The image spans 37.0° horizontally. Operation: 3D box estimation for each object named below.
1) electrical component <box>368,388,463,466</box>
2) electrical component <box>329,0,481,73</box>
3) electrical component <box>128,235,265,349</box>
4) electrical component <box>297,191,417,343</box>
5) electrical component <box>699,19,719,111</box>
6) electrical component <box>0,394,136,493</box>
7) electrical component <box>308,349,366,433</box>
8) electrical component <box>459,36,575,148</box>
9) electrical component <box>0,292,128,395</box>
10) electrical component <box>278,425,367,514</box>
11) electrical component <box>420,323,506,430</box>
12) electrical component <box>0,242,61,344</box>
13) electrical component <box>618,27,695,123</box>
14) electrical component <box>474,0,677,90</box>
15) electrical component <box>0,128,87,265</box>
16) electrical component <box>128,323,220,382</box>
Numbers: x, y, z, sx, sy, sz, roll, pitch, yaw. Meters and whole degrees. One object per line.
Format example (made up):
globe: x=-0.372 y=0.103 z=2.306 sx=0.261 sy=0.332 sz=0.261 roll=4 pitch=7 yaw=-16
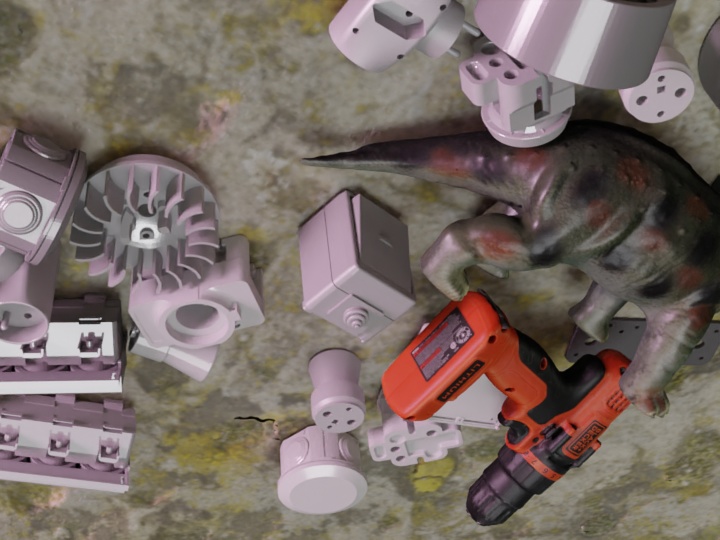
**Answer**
electrical component: x=0.045 y=0.127 z=0.922 sx=0.078 sy=0.057 sz=0.058 roll=-11 pitch=136 yaw=5
electrical component: x=0.035 y=-0.152 z=0.640 sx=0.079 sy=0.043 sz=0.077 roll=24 pitch=128 yaw=-28
electrical component: x=-0.119 y=0.019 z=0.791 sx=0.089 sy=0.055 sz=0.050 roll=-13 pitch=136 yaw=7
electrical component: x=0.000 y=0.000 z=0.756 sx=0.062 sy=0.096 sz=0.061 roll=31 pitch=124 yaw=-33
electrical component: x=0.279 y=-0.125 z=0.686 sx=0.108 sy=0.060 sz=0.108 roll=-4 pitch=137 yaw=-3
electrical component: x=-0.251 y=0.140 z=0.893 sx=0.121 sy=0.078 sz=0.063 roll=11 pitch=112 yaw=-17
electrical component: x=-0.019 y=0.100 z=0.887 sx=0.045 sy=0.055 sz=0.045 roll=-4 pitch=136 yaw=-4
electrical component: x=0.104 y=-0.115 z=0.676 sx=0.078 sy=0.058 sz=0.057 roll=-24 pitch=139 yaw=-8
electrical component: x=-0.240 y=0.055 z=0.806 sx=0.121 sy=0.078 sz=0.063 roll=0 pitch=114 yaw=-7
electrical component: x=-0.035 y=0.182 z=0.974 sx=0.080 sy=0.051 sz=0.080 roll=-4 pitch=136 yaw=-3
electrical component: x=0.088 y=0.086 z=0.880 sx=0.096 sy=0.061 sz=0.061 roll=11 pitch=120 yaw=-25
electrical component: x=-0.243 y=-0.002 z=0.738 sx=0.044 sy=0.077 sz=0.079 roll=-22 pitch=133 yaw=15
electrical component: x=0.182 y=-0.126 z=0.677 sx=0.045 sy=0.055 sz=0.045 roll=-4 pitch=136 yaw=-3
electrical component: x=0.125 y=-0.156 z=0.605 sx=0.108 sy=0.108 sz=0.060 roll=8 pitch=128 yaw=-15
electrical component: x=-0.213 y=-0.048 z=0.694 sx=0.051 sy=0.080 sz=0.080 roll=24 pitch=128 yaw=-22
electrical component: x=-0.147 y=0.056 z=0.838 sx=0.065 sy=0.044 sz=0.044 roll=21 pitch=130 yaw=-20
